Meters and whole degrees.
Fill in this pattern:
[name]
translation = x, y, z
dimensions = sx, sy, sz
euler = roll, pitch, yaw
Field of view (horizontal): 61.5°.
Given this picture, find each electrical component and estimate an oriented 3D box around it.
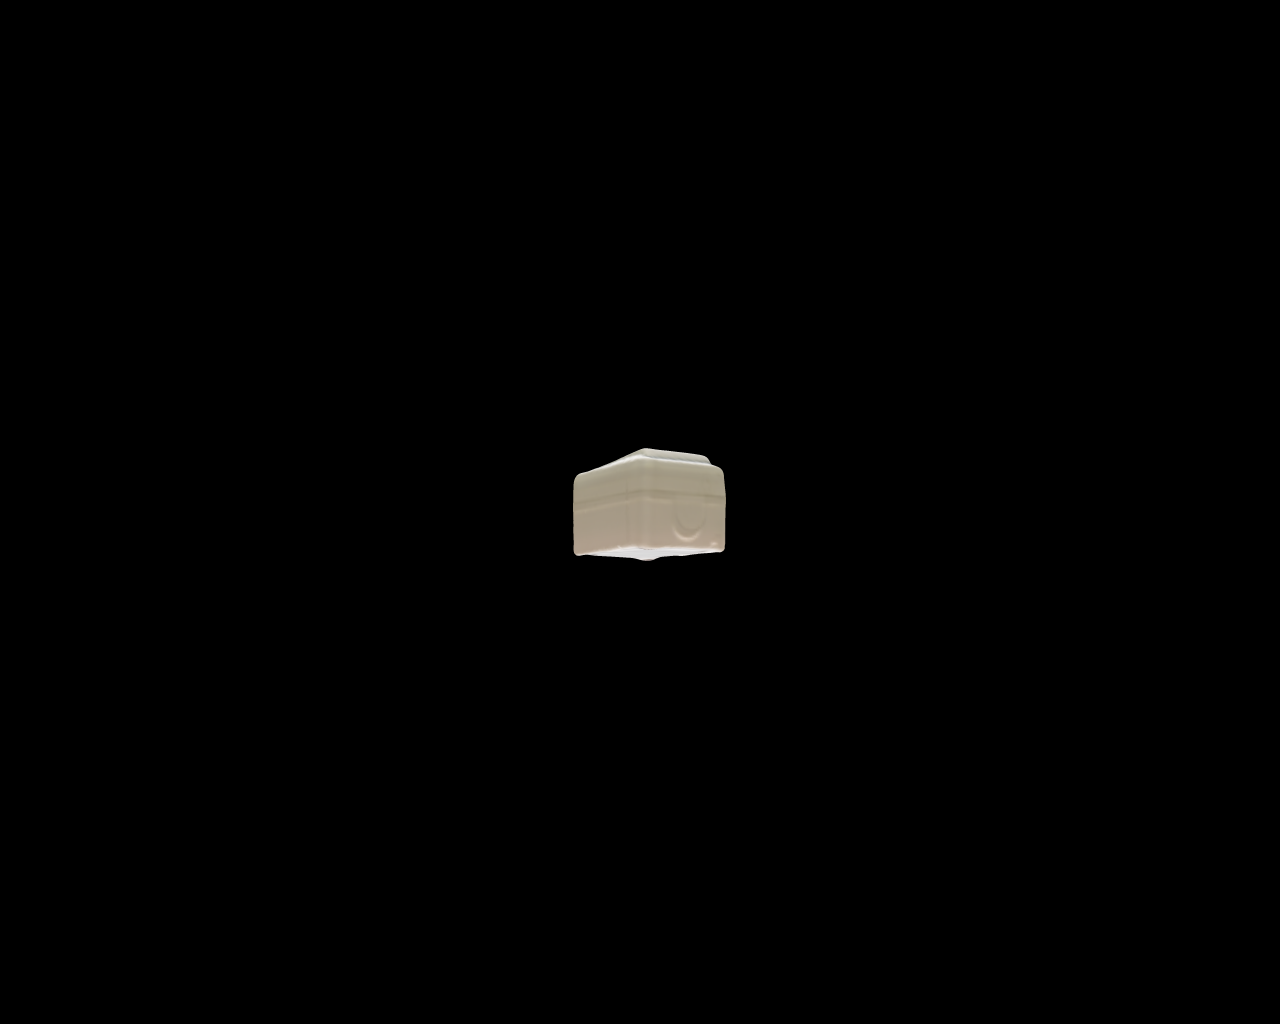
[electrical component]
translation = 0.001, -0.003, 0.650
dimensions = 0.062, 0.061, 0.096
euler = 5, -8, -35
